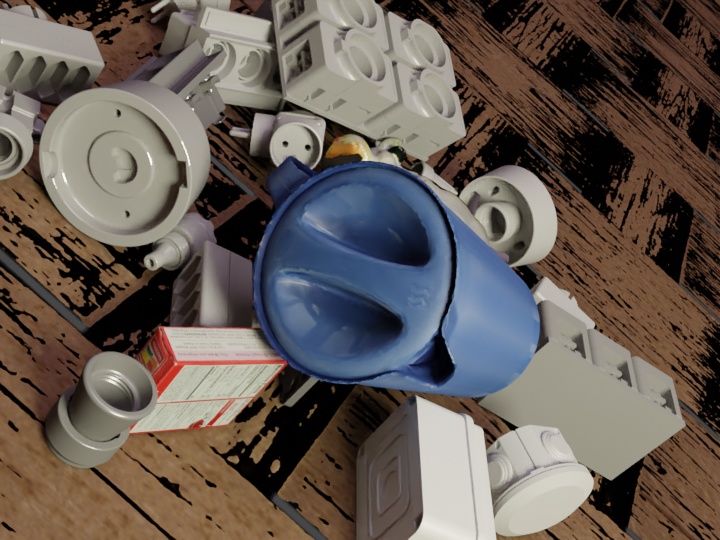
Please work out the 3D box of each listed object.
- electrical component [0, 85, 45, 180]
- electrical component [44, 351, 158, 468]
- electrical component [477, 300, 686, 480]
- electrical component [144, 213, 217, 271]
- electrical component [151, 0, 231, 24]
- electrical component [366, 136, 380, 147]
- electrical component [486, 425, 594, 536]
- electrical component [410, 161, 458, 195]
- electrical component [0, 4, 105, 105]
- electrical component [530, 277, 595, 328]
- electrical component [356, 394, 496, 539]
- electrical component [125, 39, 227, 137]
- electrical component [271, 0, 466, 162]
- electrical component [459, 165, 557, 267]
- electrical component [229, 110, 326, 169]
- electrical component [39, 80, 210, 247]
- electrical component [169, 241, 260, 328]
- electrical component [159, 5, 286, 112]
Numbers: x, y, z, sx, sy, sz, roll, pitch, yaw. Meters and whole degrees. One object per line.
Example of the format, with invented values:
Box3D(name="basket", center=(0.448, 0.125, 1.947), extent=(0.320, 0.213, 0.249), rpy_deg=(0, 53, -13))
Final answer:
Box3D(name="electrical component", center=(-0.240, -0.091, 0.707), extent=(0.066, 0.048, 0.055), rpy_deg=(23, 30, -29))
Box3D(name="electrical component", center=(-0.145, 0.079, 0.600), extent=(0.045, 0.055, 0.045), rpy_deg=(28, 35, -22))
Box3D(name="electrical component", center=(0.184, 0.100, 0.906), extent=(0.150, 0.089, 0.061), rpy_deg=(31, 34, -19))
Box3D(name="electrical component", center=(-0.128, -0.016, 0.751), extent=(0.035, 0.035, 0.061), rpy_deg=(45, 34, 3))
Box3D(name="electrical component", center=(-0.157, -0.246, 0.962), extent=(0.076, 0.083, 0.047), rpy_deg=(-41, 84, -20))
Box3D(name="electrical component", center=(0.022, -0.142, 1.060), extent=(0.040, 0.040, 0.078), rpy_deg=(23, 38, -30))
Box3D(name="electrical component", center=(0.125, 0.155, 0.788), extent=(0.080, 0.080, 0.051), rpy_deg=(13, 37, -39))
Box3D(name="electrical component", center=(0.065, -0.076, 1.031), extent=(0.046, 0.040, 0.040), rpy_deg=(34, 33, -25))
Box3D(name="electrical component", center=(-0.244, -0.167, 0.789), extent=(0.083, 0.047, 0.075), rpy_deg=(6, 47, -44))
Box3D(name="electrical component", center=(0.183, 0.042, 1.014), extent=(0.066, 0.047, 0.077), rpy_deg=(44, 32, 1))
Box3D(name="electrical component", center=(0.042, 0.149, 0.703), extent=(0.057, 0.078, 0.113), rpy_deg=(26, 36, -21))
Box3D(name="electrical component", center=(-0.149, -0.120, 0.816), extent=(0.063, 0.079, 0.121), rpy_deg=(64, 25, -23))
Box3D(name="electrical component", center=(0.014, -0.181, 0.963), extent=(0.186, 0.060, 0.105), rpy_deg=(17, 56, -45))
Box3D(name="electrical component", center=(0.141, -0.049, 1.033), extent=(0.064, 0.099, 0.099), rpy_deg=(-19, 66, -48))
Box3D(name="electrical component", center=(-0.071, -0.112, 0.911), extent=(0.079, 0.043, 0.077), rpy_deg=(8, 16, -3))
Box3D(name="electrical component", center=(-0.154, -0.076, 0.730), extent=(0.108, 0.108, 0.060), rpy_deg=(41, 26, -4))
Box3D(name="electrical component", center=(-0.084, 0.036, 0.724), extent=(0.076, 0.047, 0.083), rpy_deg=(26, 34, -25))
Box3D(name="electrical component", center=(-0.109, -0.188, 0.945), extent=(0.121, 0.078, 0.063), rpy_deg=(0, 30, -48))
